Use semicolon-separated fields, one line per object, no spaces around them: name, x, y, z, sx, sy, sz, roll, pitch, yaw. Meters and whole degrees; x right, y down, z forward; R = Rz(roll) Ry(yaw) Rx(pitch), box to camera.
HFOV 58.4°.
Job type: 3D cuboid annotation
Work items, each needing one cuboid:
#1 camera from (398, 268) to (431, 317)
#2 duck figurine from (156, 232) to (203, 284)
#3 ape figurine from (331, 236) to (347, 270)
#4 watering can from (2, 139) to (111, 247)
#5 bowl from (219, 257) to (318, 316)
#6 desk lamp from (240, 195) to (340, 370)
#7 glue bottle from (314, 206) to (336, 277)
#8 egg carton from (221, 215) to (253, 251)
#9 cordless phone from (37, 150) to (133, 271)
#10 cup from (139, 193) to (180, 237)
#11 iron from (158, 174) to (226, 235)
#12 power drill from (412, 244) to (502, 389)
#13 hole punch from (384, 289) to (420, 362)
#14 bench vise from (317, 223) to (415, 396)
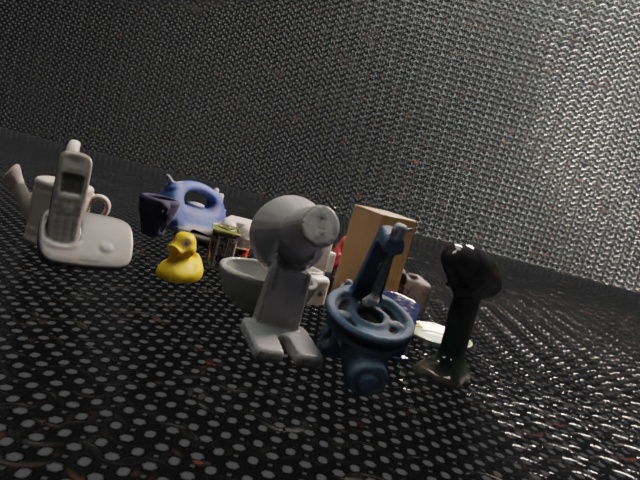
camera;0.149;0.093;1.241;0.143;0.101;0.136;11;8;-22
duck figurine;-0.245;0.027;1.032;0.077;0.086;0.105;17;8;18
ape figurine;0.062;0.036;1.515;0.076;0.092;0.078;18;9;24
watering can;-0.469;-0.087;1.028;0.173;0.194;0.100;8;10;-41
bowl;-0.091;0.086;0.945;0.167;0.075;0.167;14;8;-2
desk lamp;-0.038;0.045;0.819;0.118;0.213;0.202;12;8;-19
glue bottle;0.012;0.005;1.345;0.037;0.173;0.078;14;8;0
egg carton;-0.206;-0.018;1.483;0.107;0.069;0.150;14;8;-1
cordless phone;-0.375;-0.045;0.939;0.148;0.185;0.093;9;10;-35
cup;-0.374;-0.052;1.322;0.092;0.095;0.117;9;9;-33
iron;-0.324;-0.089;1.506;0.118;0.141;0.259;20;10;36
power drill;0.208;0.107;0.853;0.075;0.208;0.230;19;9;28
hole punch;0.102;0.132;0.913;0.108;0.091;0.101;16;8;10
bench vise;0.053;0.072;0.773;0.122;0.220;0.206;10;9;-30
